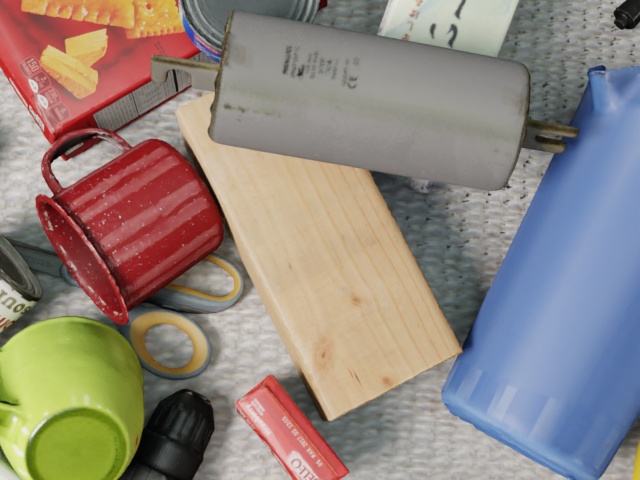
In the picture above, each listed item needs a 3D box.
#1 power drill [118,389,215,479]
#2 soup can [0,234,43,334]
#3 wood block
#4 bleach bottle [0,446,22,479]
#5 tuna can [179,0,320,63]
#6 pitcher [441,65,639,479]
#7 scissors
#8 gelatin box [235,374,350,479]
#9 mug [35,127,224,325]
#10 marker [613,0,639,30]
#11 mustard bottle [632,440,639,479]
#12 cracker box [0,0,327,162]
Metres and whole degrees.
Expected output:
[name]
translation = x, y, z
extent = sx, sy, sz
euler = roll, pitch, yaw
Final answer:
[power drill]
translation = -0.065, 0.186, 0.605
extent = 0.188, 0.057, 0.184
euler = 10, 68, 43
[soup can]
translation = -0.230, 0.043, 0.652
extent = 0.102, 0.068, 0.068
euler = -40, 85, 0
[wood block]
translation = -0.004, 0.000, 0.669
extent = 0.090, 0.091, 0.206
euler = -26, 83, -8
[bleach bottle]
translation = -0.255, 0.235, 0.631
extent = 0.102, 0.068, 0.251
euler = 36, 83, 5
[tuna can]
translation = -0.044, -0.148, 0.649
extent = 0.086, 0.034, 0.086
euler = 1, 84, -7
[pitcher]
translation = 0.184, 0.026, 0.666
extent = 0.149, 0.145, 0.243
euler = 28, 84, 13
[scissors]
translation = -0.150, 0.040, 0.690
extent = 0.201, 0.016, 0.096
euler = 2, 78, -3
[gelatin box]
translation = -0.019, 0.120, 0.648
extent = 0.030, 0.089, 0.073
euler = -38, 85, -9
[mug]
translation = -0.120, -0.018, 0.652
extent = 0.081, 0.093, 0.117
euler = -36, 83, -22
[marker]
translation = 0.250, -0.192, 0.751
extent = 0.020, 0.020, 0.121
euler = 44, 81, 4
[mustard bottle]
translation = 0.239, 0.156, 0.672
extent = 0.096, 0.058, 0.191
euler = 27, 79, -18
[cracker box]
translation = -0.124, -0.179, 0.700
extent = 0.213, 0.072, 0.164
euler = -33, 85, -8
